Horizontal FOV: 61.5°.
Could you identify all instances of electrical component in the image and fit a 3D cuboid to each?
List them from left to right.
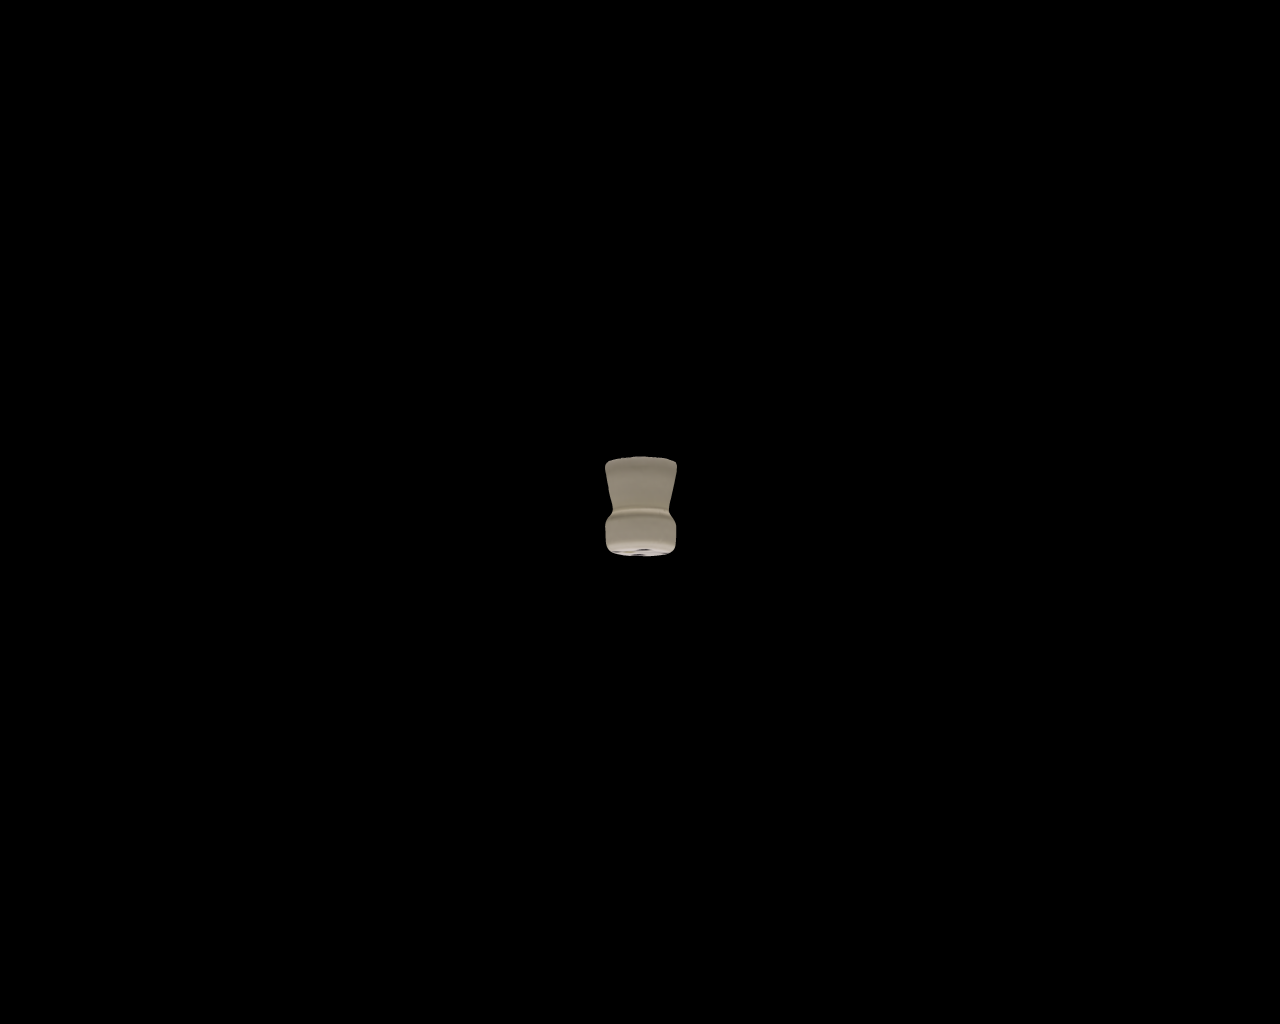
[{"bbox_3d":[0.001,-0.003,0.650,0.045,0.055,0.045,0,-9,0],"label":"electrical component"}]
